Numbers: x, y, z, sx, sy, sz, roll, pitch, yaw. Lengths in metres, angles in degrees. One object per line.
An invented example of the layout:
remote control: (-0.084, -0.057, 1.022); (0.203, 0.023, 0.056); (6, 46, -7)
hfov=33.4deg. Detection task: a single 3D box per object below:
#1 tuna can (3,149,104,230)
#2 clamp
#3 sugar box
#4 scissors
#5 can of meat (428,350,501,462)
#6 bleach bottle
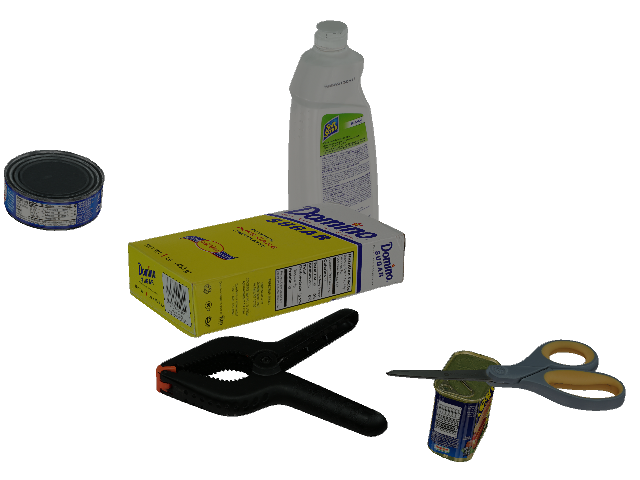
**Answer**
tuna can: (-0.234, -0.044, 0.938); (0.086, 0.034, 0.086); (8, 32, -6)
clamp: (-0.044, 0.129, 0.985); (0.209, 0.036, 0.165); (-6, 35, -14)
sugar box: (-0.036, 0.015, 0.752); (0.175, 0.048, 0.093); (-16, 27, -33)
scissors: (0.161, 0.107, 0.924); (0.202, 0.016, 0.096); (10, 29, 6)
can of meat: (0.158, 0.184, 1.186); (0.057, 0.084, 0.102); (15, 26, 19)
bleach bottle: (0.016, -0.098, 1.066); (0.102, 0.251, 0.068); (-23, 41, -31)
